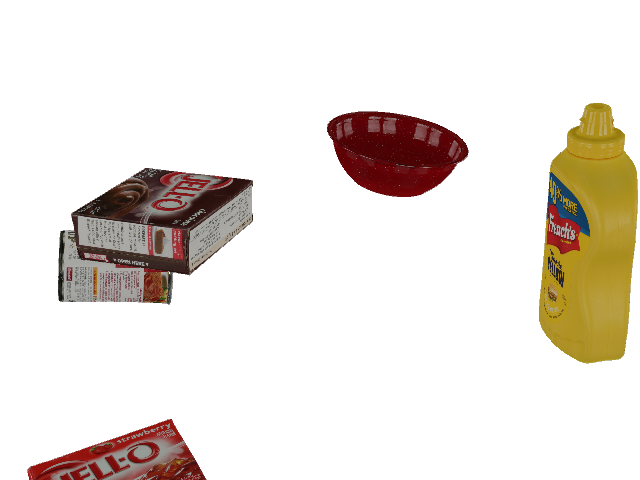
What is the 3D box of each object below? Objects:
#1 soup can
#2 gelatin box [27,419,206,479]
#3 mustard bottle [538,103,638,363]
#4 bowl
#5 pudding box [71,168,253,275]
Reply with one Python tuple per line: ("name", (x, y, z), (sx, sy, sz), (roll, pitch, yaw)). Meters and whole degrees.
("soup can", (-0.190, 0.025, 0.992), (0.102, 0.068, 0.068), (1, 0, -12))
("gelatin box", (-0.112, 0.142, 0.597), (0.089, 0.030, 0.073), (-16, 28, -20))
("mustard bottle", (0.203, -0.010, 0.806), (0.058, 0.192, 0.096), (-5, 26, -7))
("bowl", (0.083, -0.093, 1.211), (0.162, 0.055, 0.162), (7, 27, -4))
("pudding box", (-0.109, -0.016, 0.761), (0.090, 0.039, 0.113), (6, 24, 18))
